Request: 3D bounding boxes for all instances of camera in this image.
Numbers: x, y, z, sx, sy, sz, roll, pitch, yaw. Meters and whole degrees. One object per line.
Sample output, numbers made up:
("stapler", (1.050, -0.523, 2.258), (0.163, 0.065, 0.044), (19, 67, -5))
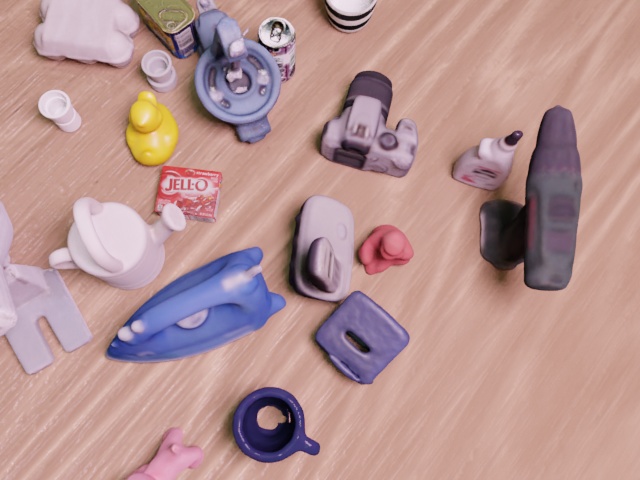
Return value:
("camera", (0.083, -0.181, 0.858), (0.143, 0.101, 0.137), (15, 77, 0))

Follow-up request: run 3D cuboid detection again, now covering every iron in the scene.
("iron", (-0.179, 0.096, 0.758), (0.258, 0.141, 0.118), (-26, 80, -9))

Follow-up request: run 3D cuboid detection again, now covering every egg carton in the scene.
("egg carton", (-0.356, -0.322, 0.878), (0.150, 0.069, 0.107), (5, 77, -2))

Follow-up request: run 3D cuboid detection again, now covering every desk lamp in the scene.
("desk lamp", (-0.401, 0.055, 0.716), (0.118, 0.213, 0.203), (-32, 81, -10))

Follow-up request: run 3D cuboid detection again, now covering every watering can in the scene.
("watering can", (-0.266, -0.003, 0.748), (0.173, 0.194, 0.101), (-41, 82, -11))

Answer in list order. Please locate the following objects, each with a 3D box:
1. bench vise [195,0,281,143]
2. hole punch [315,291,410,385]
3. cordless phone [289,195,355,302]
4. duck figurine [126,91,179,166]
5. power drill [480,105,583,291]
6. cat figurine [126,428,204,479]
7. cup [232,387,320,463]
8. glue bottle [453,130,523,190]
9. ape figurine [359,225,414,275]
("bench vise", (-0.139, -0.257, 0.800), (0.121, 0.219, 0.207), (-40, 82, -11))
("hole punch", (0.057, 0.138, 0.789), (0.108, 0.091, 0.101), (41, 78, 6))
("cordless phone", (0.007, 0.003, 0.769), (0.094, 0.185, 0.147), (3, 77, -2))
("duck figurine", (-0.252, -0.167, 0.841), (0.077, 0.086, 0.104), (0, 77, -3))
("power drill", (0.288, -0.039, 0.784), (0.075, 0.208, 0.230), (3, 77, -3))
("cat figurine", (-0.212, 0.307, 0.720), (0.067, 0.117, 0.128), (36, 78, 5))
("cup", (-0.054, 0.246, 0.756), (0.117, 0.095, 0.092), (27, 77, 3))
("glue bottle", (0.249, -0.119, 0.818), (0.078, 0.173, 0.037), (13, 77, 0))
("ape figurine", (0.098, 0.010, 0.820), (0.078, 0.092, 0.076), (16, 77, 1))
